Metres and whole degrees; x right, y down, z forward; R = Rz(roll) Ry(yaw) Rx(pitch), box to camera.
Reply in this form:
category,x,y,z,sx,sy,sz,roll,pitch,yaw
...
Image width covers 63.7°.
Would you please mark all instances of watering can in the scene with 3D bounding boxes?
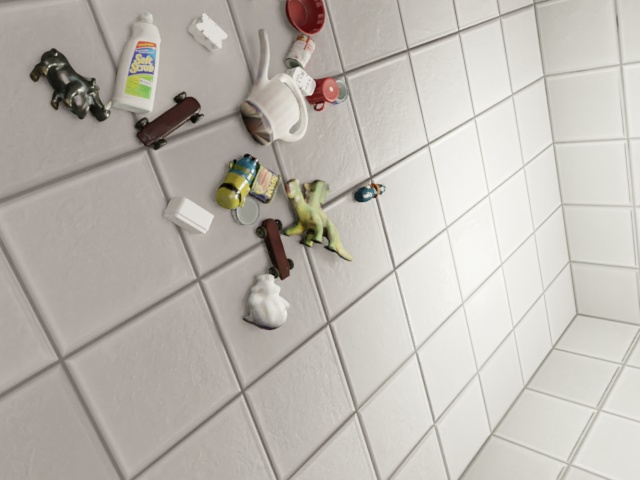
category,x,y,z,sx,sy,sz,roll,pitch,yaw
watering can,-0.156,-0.435,1.557,0.228,0.104,0.341,-48,124,-29

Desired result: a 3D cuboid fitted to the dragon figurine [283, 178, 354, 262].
category,x,y,z,sx,sy,sz,roll,pitch,yaw
dragon figurine,0.005,-0.088,1.744,0.406,0.122,0.246,27,66,-49

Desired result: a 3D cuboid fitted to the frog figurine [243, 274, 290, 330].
category,x,y,z,sx,sy,sz,roll,pitch,yaw
frog figurine,-0.156,0.191,1.590,0.137,0.123,0.159,15,94,-24
